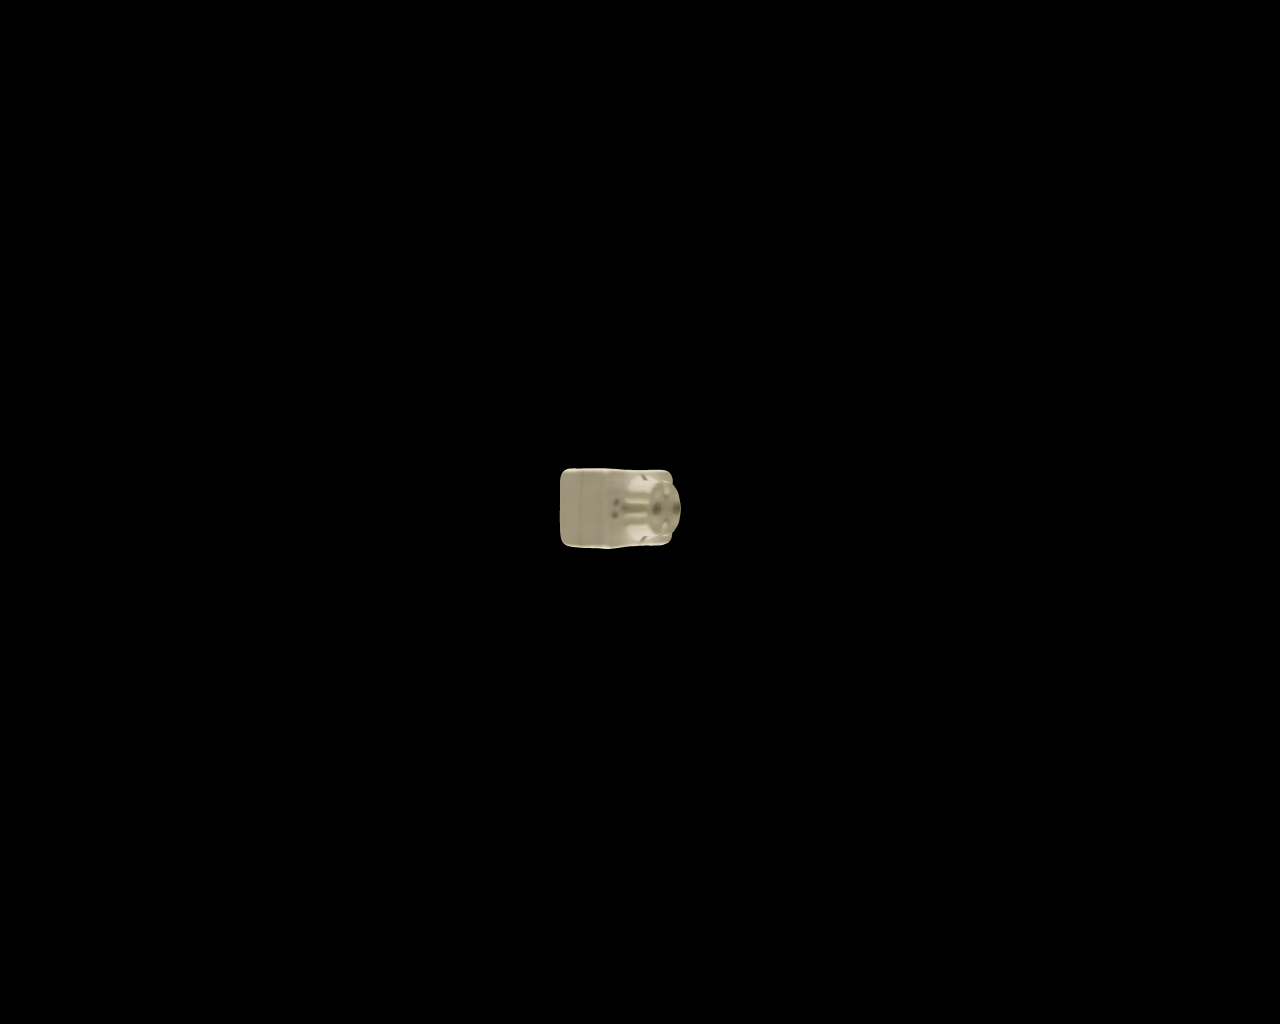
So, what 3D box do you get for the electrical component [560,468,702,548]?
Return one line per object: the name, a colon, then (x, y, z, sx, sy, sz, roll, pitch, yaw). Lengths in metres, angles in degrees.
electrical component: (0.001, -0.003, 0.650, 0.077, 0.047, 0.066, 0, 0, 39)
